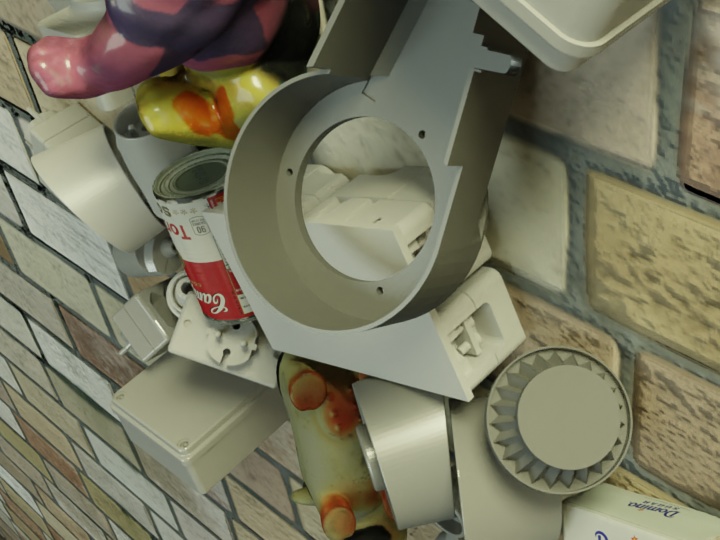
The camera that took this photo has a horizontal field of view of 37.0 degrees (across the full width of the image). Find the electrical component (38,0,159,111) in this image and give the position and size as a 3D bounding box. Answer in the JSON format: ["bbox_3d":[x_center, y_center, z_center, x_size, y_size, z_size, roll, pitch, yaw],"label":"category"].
[{"bbox_3d":[-0.133,-0.141,0.624,0.050,0.089,0.055,23,141,42],"label":"electrical component"}]

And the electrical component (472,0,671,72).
[{"bbox_3d":[0.061,-0.132,0.365,0.113,0.078,0.057,45,148,13],"label":"electrical component"}]

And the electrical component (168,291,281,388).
[{"bbox_3d":[-0.091,0.050,0.772,0.083,0.047,0.076,20,174,-3],"label":"electrical component"}]

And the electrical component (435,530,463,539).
[{"bbox_3d":[0.079,0.193,0.748,0.045,0.045,0.055,45,151,12],"label":"electrical component"}]

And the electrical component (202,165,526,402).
[{"bbox_3d":[0.000,0.000,0.625,0.186,0.060,0.105,8,130,52],"label":"electrical component"}]

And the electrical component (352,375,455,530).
[{"bbox_3d":[0.033,0.101,0.636,0.099,0.064,0.099,162,90,-87],"label":"electrical component"}]

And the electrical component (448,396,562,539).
[{"bbox_3d":[0.075,0.120,0.619,0.099,0.064,0.099,172,90,-80],"label":"electrical component"}]

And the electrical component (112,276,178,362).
[{"bbox_3d":[-0.174,0.048,0.897,0.077,0.066,0.047,-39,85,32],"label":"electrical component"}]

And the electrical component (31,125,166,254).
[{"bbox_3d":[-0.191,-0.058,0.806,0.099,0.064,0.099,60,180,0],"label":"electrical component"}]

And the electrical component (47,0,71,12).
[{"bbox_3d":[-0.164,-0.189,0.660,0.083,0.047,0.076,51,152,1],"label":"electrical component"}]

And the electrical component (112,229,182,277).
[{"bbox_3d":[-0.164,-0.017,0.862,0.081,0.043,0.043,-3,120,57],"label":"electrical component"}]

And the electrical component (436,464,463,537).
[{"bbox_3d":[0.069,0.146,0.707,0.040,0.046,0.040,36,148,27],"label":"electrical component"}]

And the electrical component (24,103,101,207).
[{"bbox_3d":[-0.247,-0.104,0.878,0.077,0.047,0.065,41,150,19],"label":"electrical component"}]

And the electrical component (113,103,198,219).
[{"bbox_3d":[-0.146,-0.085,0.756,0.079,0.043,0.077,43,160,41],"label":"electrical component"}]

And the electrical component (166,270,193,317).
[{"bbox_3d":[-0.131,0.019,0.842,0.043,0.043,0.062,48,173,8],"label":"electrical component"}]

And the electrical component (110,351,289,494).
[{"bbox_3d":[-0.132,0.114,0.898,0.109,0.109,0.056,26,145,39],"label":"electrical component"}]
